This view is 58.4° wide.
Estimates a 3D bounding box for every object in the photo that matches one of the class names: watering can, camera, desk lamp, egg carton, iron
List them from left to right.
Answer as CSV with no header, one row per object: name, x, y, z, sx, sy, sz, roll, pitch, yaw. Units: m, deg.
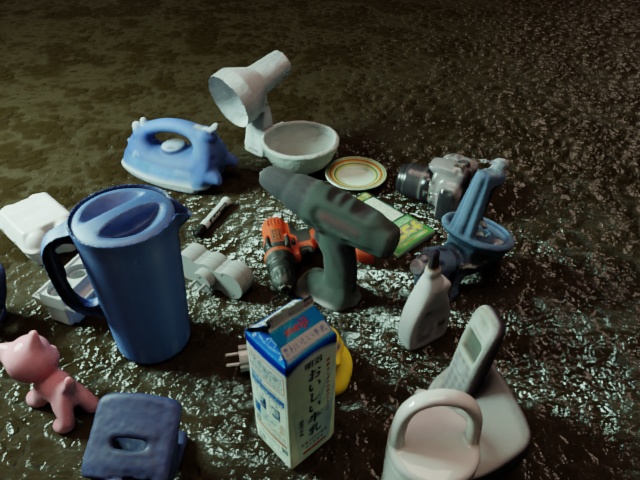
egg carton,-0.497,-0.023,1.017,0.149,0.069,0.107,31,47,32
iron,-0.306,-0.192,1.175,0.257,0.141,0.119,11,40,12
desk lamp,-0.130,-0.292,1.246,0.117,0.214,0.204,32,48,33
watering can,0.123,0.233,0.613,0.101,0.194,0.172,-14,41,-18
camera,0.230,-0.123,1.134,0.136,0.101,0.143,19,42,21

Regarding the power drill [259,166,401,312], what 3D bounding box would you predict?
power drill,0.008,0.003,0.885,0.229,0.208,0.076,18,42,20

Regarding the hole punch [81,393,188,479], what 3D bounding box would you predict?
hole punch,-0.215,0.244,0.674,0.108,0.091,0.101,4,39,4

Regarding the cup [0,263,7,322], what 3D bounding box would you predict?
cup,-0.502,0.095,0.850,0.092,0.095,0.117,-21,44,-25

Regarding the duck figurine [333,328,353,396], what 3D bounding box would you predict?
duck figurine,0.008,0.153,0.797,0.077,0.086,0.104,-6,39,-9

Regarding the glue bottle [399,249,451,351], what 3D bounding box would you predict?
glue bottle,0.156,0.081,0.820,0.078,0.173,0.037,-20,43,-23

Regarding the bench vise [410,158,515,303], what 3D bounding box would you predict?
bench vise,0.236,-0.009,0.897,0.121,0.220,0.208,23,44,26

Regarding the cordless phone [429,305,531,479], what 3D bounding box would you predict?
cordless phone,0.197,0.182,0.686,0.094,0.185,0.147,-10,40,-13

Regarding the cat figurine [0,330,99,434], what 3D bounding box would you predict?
cat figurine,-0.355,0.171,0.741,0.127,0.118,0.067,24,44,26

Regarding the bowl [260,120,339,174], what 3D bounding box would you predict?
bowl,-0.042,-0.187,1.228,0.167,0.075,0.167,1,39,0
